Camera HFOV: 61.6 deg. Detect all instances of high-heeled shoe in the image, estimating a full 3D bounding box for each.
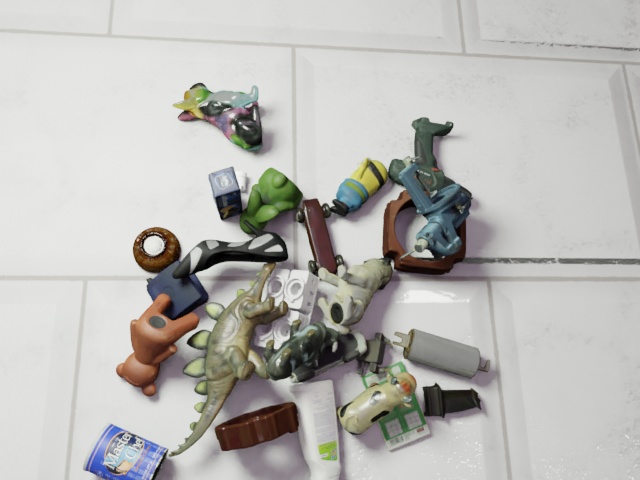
[{"bbox_3d":[-0.197,0.052,1.218,0.249,0.086,0.145,-38,72,-21],"label":"high-heeled shoe"}]

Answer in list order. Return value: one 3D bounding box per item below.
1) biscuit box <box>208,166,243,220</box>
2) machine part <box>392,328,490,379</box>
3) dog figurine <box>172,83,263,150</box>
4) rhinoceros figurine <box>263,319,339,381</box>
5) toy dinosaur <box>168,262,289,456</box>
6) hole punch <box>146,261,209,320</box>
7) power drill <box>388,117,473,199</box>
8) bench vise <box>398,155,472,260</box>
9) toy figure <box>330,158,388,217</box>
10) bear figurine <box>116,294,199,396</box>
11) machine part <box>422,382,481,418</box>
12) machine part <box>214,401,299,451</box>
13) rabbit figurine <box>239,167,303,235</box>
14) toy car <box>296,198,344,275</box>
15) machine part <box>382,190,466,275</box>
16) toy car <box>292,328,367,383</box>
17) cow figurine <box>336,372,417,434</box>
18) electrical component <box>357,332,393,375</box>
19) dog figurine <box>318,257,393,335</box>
[{"bbox_3d":[-0.221,-0.106,1.266,0.063,0.202,0.059,-18,79,-10],"label":"biscuit box"},{"bbox_3d":[0.291,0.272,1.288,0.243,0.079,0.079,18,73,-3],"label":"machine part"},{"bbox_3d":[-0.260,-0.314,1.374,0.219,0.108,0.191,-5,78,-4],"label":"dog figurine"},{"bbox_3d":[-0.034,0.235,1.161,0.190,0.073,0.112,-26,118,-40],"label":"rhinoceros figurine"},{"bbox_3d":[-0.200,0.254,1.186,0.199,0.105,0.471,4,64,35],"label":"toy dinosaur"},{"bbox_3d":[-0.336,0.120,1.251,0.116,0.092,0.142,-34,84,-11],"label":"hole punch"},{"bbox_3d":[0.304,-0.212,1.430,0.232,0.086,0.207,12,81,-1],"label":"power drill"},{"bbox_3d":[0.254,-0.082,1.261,0.224,0.129,0.240,-39,100,-23],"label":"bench vise"},{"bbox_3d":[0.101,-0.133,1.378,0.089,0.082,0.180,43,66,-14],"label":"toy figure"},{"bbox_3d":[-0.368,0.240,1.197,0.120,0.195,0.132,30,33,10],"label":"bear figurine"},{"bbox_3d":[0.314,0.380,1.281,0.139,0.039,0.084,0,69,-5],"label":"machine part"},{"bbox_3d":[-0.133,0.399,1.151,0.179,0.179,0.056,-14,81,-10],"label":"machine part"},{"bbox_3d":[-0.128,-0.080,1.312,0.121,0.159,0.170,37,89,-6],"label":"rabbit figurine"},{"bbox_3d":[-0.003,-0.004,1.342,0.089,0.053,0.202,-13,80,-15],"label":"toy car"},{"bbox_3d":[0.262,-0.018,1.361,0.201,0.087,0.201,5,74,-4],"label":"machine part"},{"bbox_3d":[0.011,0.269,1.259,0.202,0.056,0.073,-23,72,-1],"label":"toy car"},{"bbox_3d":[0.131,0.361,1.204,0.195,0.127,0.085,-32,83,-7],"label":"cow figurine"},{"bbox_3d":[0.131,0.272,1.278,0.045,0.078,0.102,30,59,-42],"label":"electrical component"},{"bbox_3d":[0.104,0.128,1.280,0.190,0.121,0.172,0,93,-38],"label":"dog figurine"}]
